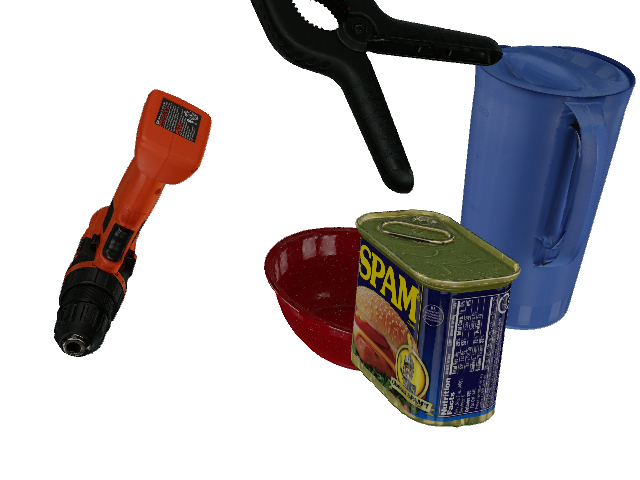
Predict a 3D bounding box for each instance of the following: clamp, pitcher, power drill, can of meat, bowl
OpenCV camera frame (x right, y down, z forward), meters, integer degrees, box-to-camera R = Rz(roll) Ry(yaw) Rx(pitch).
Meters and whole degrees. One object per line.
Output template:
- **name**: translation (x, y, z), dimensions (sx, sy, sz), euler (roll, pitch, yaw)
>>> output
- **clamp**: translation (0.023, -0.140, 0.800), dimensions (0.210, 0.164, 0.036), euler (31, -30, -6)
- **pitcher**: translation (0.189, -0.041, 0.940), dimensions (0.145, 0.243, 0.149), euler (21, 33, 27)
- **power drill**: translation (-0.158, -0.016, 0.870), dimensions (0.057, 0.188, 0.184), euler (25, 30, -17)
- **can of meat**: translation (0.056, 0.040, 0.566), dimensions (0.057, 0.084, 0.102), euler (-5, 22, -22)
- **bowl**: translation (0.034, 0.051, 0.809), dimensions (0.162, 0.055, 0.162), euler (8, 28, -4)
